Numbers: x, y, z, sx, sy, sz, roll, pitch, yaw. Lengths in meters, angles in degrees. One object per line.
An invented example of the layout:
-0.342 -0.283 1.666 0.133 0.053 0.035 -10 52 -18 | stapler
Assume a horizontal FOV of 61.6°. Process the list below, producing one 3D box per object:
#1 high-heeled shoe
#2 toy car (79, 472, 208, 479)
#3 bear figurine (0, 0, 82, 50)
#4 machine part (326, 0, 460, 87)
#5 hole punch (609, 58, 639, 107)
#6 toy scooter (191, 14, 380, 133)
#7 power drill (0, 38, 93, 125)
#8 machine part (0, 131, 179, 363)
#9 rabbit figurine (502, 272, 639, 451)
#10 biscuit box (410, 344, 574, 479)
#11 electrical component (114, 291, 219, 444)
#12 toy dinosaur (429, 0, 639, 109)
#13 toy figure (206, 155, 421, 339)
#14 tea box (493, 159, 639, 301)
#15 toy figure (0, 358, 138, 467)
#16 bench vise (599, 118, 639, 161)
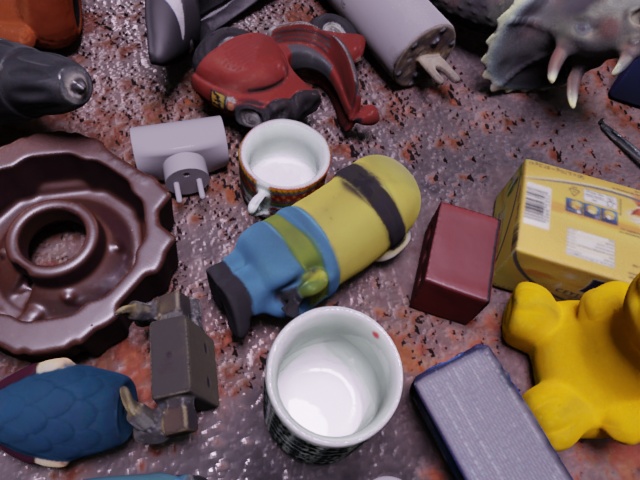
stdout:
-0.083 -0.241 0.534 0.145 0.086 0.249 0 51 0 | high-heeled shoe
-0.121 0.179 0.292 0.162 0.102 0.109 7 60 -6 | toy car
-0.325 -0.235 0.484 0.196 0.131 0.120 1 55 -13 | bear figurine
0.062 -0.245 0.564 0.079 0.079 0.243 -25 68 -19 | machine part
0.379 -0.195 0.559 0.142 0.115 0.092 19 69 4 | hole punch
-0.019 -0.145 0.502 0.184 0.075 0.135 -23 66 -23 | toy scooter
-0.302 -0.080 0.387 0.232 0.085 0.207 20 63 31 | power drill
-0.197 0.005 0.405 0.179 0.056 0.179 3 62 -6 | machine part
0.220 0.074 0.352 0.162 0.173 0.122 10 57 3 | rabbit figurine
0.132 0.170 0.346 0.063 0.059 0.203 -25 67 -5 | biscuit box
-0.102 0.082 0.362 0.045 0.078 0.102 -12 68 1 | electrical component
0.160 -0.289 0.549 0.405 0.131 0.192 40 99 19 | toy dinosaur
0.001 0.001 0.412 0.180 0.089 0.082 -28 76 -23 | toy figure
0.235 0.008 0.449 0.170 0.068 0.098 18 61 2 | tea box
-0.200 0.113 0.344 0.155 0.057 0.064 -1 54 -2 | toy figure
0.373 -0.132 0.444 0.224 0.240 0.129 -35 72 22 | bench vise
